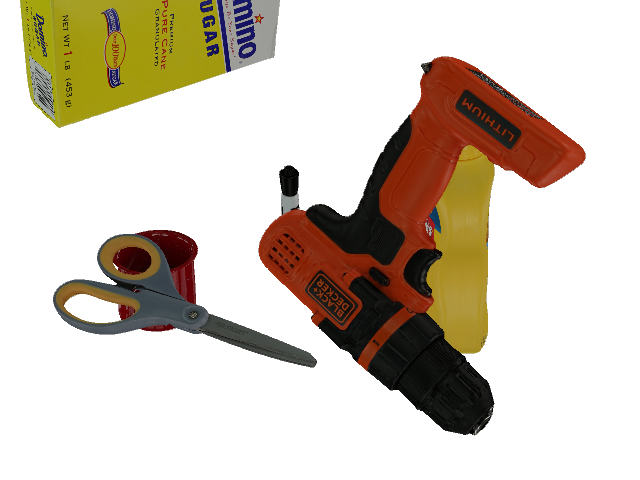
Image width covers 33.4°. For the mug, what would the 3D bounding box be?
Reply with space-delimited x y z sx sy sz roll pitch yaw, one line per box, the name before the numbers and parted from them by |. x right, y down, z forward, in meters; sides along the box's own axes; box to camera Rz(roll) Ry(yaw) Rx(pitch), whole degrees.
mug | -0.183 0.052 1.164 0.093 0.081 0.117 11 33 17

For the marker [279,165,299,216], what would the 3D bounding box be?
marker | -0.029 -0.021 1.044 0.020 0.121 0.020 0 37 0

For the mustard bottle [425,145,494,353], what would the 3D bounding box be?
mustard bottle | 0.107 -0.012 0.846 0.058 0.192 0.096 -1 26 0

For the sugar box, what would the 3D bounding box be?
sugar box | -0.104 -0.144 0.690 0.175 0.093 0.048 -24 48 -32

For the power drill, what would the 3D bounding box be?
power drill | 0.072 0.000 0.644 0.184 0.188 0.057 42 17 16

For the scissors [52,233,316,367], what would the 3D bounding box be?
scissors | -0.093 0.040 0.771 0.202 0.096 0.016 5 -38 11
